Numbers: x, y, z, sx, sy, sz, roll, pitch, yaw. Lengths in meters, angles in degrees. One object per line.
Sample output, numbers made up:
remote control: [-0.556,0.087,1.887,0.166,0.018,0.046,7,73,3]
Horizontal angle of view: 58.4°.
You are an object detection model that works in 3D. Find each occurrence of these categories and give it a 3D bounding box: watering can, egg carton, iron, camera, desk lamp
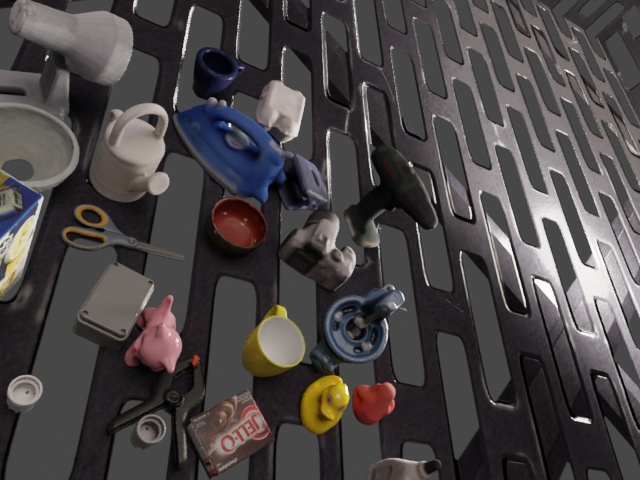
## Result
watering can: [-0.307,-0.151,0.959,0.173,0.193,0.101,44,44,-1]
egg carton: [-0.092,-0.297,1.309,0.107,0.069,0.150,24,48,-20]
iron: [-0.171,-0.200,1.130,0.258,0.141,0.119,40,44,-4]
camera: [0.010,0.004,1.140,0.143,0.100,0.137,34,45,-10]
desk lamp: [-0.440,-0.300,0.959,0.204,0.213,0.118,-5,62,-38]

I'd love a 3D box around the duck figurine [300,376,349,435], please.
duck figurine: [0.019,0.268,0.963,0.077,0.086,0.105,38,45,-7]

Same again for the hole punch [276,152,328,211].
hole punch: [-0.030,-0.124,1.211,0.101,0.091,0.108,-2,60,-36]

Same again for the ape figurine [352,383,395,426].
ape figurine: [0.101,0.281,1.008,0.078,0.092,0.076,42,44,-2]

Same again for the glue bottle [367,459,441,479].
glue bottle: [0.132,0.376,0.903,0.037,0.172,0.078,30,46,-14]

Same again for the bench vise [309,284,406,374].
bench vise: [0.083,0.124,1.019,0.122,0.219,0.207,34,45,-10]

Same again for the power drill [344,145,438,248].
power drill: [0.144,-0.075,1.216,0.076,0.208,0.229,0,59,-35]

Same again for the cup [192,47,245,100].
cup: [-0.225,-0.351,1.235,0.118,0.094,0.091,-15,68,-41]

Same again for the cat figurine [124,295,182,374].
cat figurine: [-0.238,0.142,0.848,0.067,0.117,0.128,20,49,-22]

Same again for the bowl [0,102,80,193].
bowl: [-0.477,-0.133,0.909,0.168,0.074,0.167,19,50,-24]
